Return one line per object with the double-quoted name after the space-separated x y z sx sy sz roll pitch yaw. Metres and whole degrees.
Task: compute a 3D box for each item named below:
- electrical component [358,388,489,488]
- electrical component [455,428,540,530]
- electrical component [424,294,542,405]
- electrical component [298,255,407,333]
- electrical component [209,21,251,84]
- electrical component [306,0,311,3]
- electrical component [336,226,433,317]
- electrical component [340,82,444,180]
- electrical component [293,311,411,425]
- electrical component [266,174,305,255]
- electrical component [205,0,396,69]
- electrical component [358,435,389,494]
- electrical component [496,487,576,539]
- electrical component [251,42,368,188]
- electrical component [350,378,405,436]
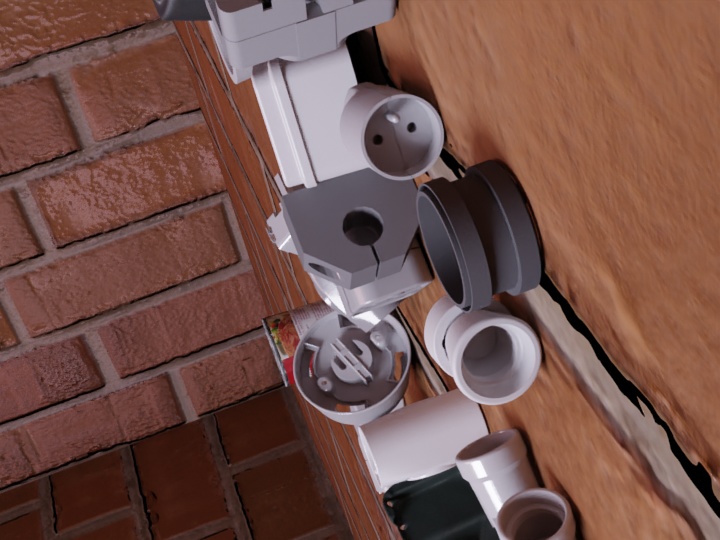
0.040 0.112 0.727 0.079 0.077 0.044 143 107 -82 "electrical component"
0.081 0.119 0.610 0.046 0.040 0.040 65 173 -4 "electrical component"
0.059 0.036 0.530 0.055 0.045 0.045 -132 23 -71 "electrical component"
0.000 0.000 0.816 0.077 0.044 0.079 48 -158 1 "electrical component"
-0.091 -0.212 0.876 0.108 0.060 0.108 160 90 -82 "electrical component"
-0.028 -0.163 0.639 0.062 0.048 0.048 -154 45 -88 "electrical component"
0.009 -0.007 0.730 0.095 0.054 0.059 128 122 -81 "electrical component"
0.012 -0.076 0.575 0.081 0.043 0.043 -132 23 -70 "electrical component"
-0.005 0.079 0.891 0.064 0.099 0.099 72 175 -66 "electrical component"
-0.041 -0.044 0.897 0.081 0.063 0.042 20 -149 -41 "electrical component"
-0.031 -0.142 0.534 0.055 0.089 0.050 89 159 -67 "electrical component"
0.037 0.148 0.897 0.096 0.062 0.061 110 140 -78 "electrical component"
0.097 0.145 0.568 0.040 0.040 0.046 -122 8 -57 "electrical component"
-0.029 -0.104 0.665 0.113 0.057 0.078 -101 -5 -68 "electrical component"
0.024 0.155 1.053 0.083 0.047 0.075 81 167 -54 "electrical component"
